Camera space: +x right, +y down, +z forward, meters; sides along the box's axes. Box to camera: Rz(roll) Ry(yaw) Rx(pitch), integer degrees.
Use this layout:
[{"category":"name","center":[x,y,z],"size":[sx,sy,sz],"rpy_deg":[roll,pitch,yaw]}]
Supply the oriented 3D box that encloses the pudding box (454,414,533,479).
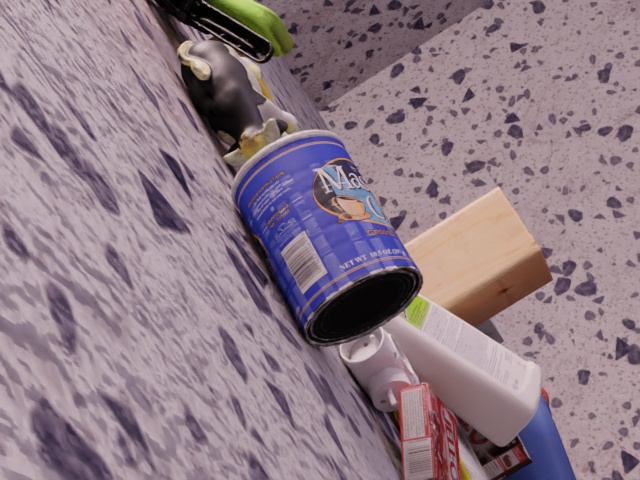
[{"category":"pudding box","center":[0.154,0.203,1.093],"size":[0.039,0.090,0.113],"rpy_deg":[53,8,-35]}]

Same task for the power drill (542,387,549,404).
[{"category":"power drill","center":[0.245,0.280,1.364],"size":[0.184,0.057,0.188],"rpy_deg":[-5,68,-34]}]

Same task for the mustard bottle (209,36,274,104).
[{"category":"mustard bottle","center":[-0.096,-0.186,1.211],"size":[0.096,0.058,0.191],"rpy_deg":[50,8,-22]}]

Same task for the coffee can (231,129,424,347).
[{"category":"coffee can","center":[0.004,-0.002,0.843],"size":[0.140,0.103,0.102],"rpy_deg":[61,6,26]}]

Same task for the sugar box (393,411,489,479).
[{"category":"sugar box","center":[0.118,0.205,1.003],"size":[0.093,0.048,0.176],"rpy_deg":[50,6,-32]}]

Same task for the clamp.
[{"category":"clamp","center":[-0.146,-0.250,1.106],"size":[0.164,0.036,0.210],"rpy_deg":[33,3,-31]}]

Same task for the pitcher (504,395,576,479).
[{"category":"pitcher","center":[0.219,0.272,1.185],"size":[0.149,0.145,0.243],"rpy_deg":[43,13,-15]}]

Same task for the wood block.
[{"category":"wood block","center":[0.128,0.048,1.119],"size":[0.090,0.206,0.090],"rpy_deg":[61,6,29]}]

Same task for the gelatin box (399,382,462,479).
[{"category":"gelatin box","center":[0.094,0.175,0.889],"size":[0.073,0.030,0.089],"rpy_deg":[53,29,-46]}]

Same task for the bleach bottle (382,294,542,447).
[{"category":"bleach bottle","center":[0.094,0.090,1.024],"size":[0.251,0.068,0.102],"rpy_deg":[36,25,-1]}]
